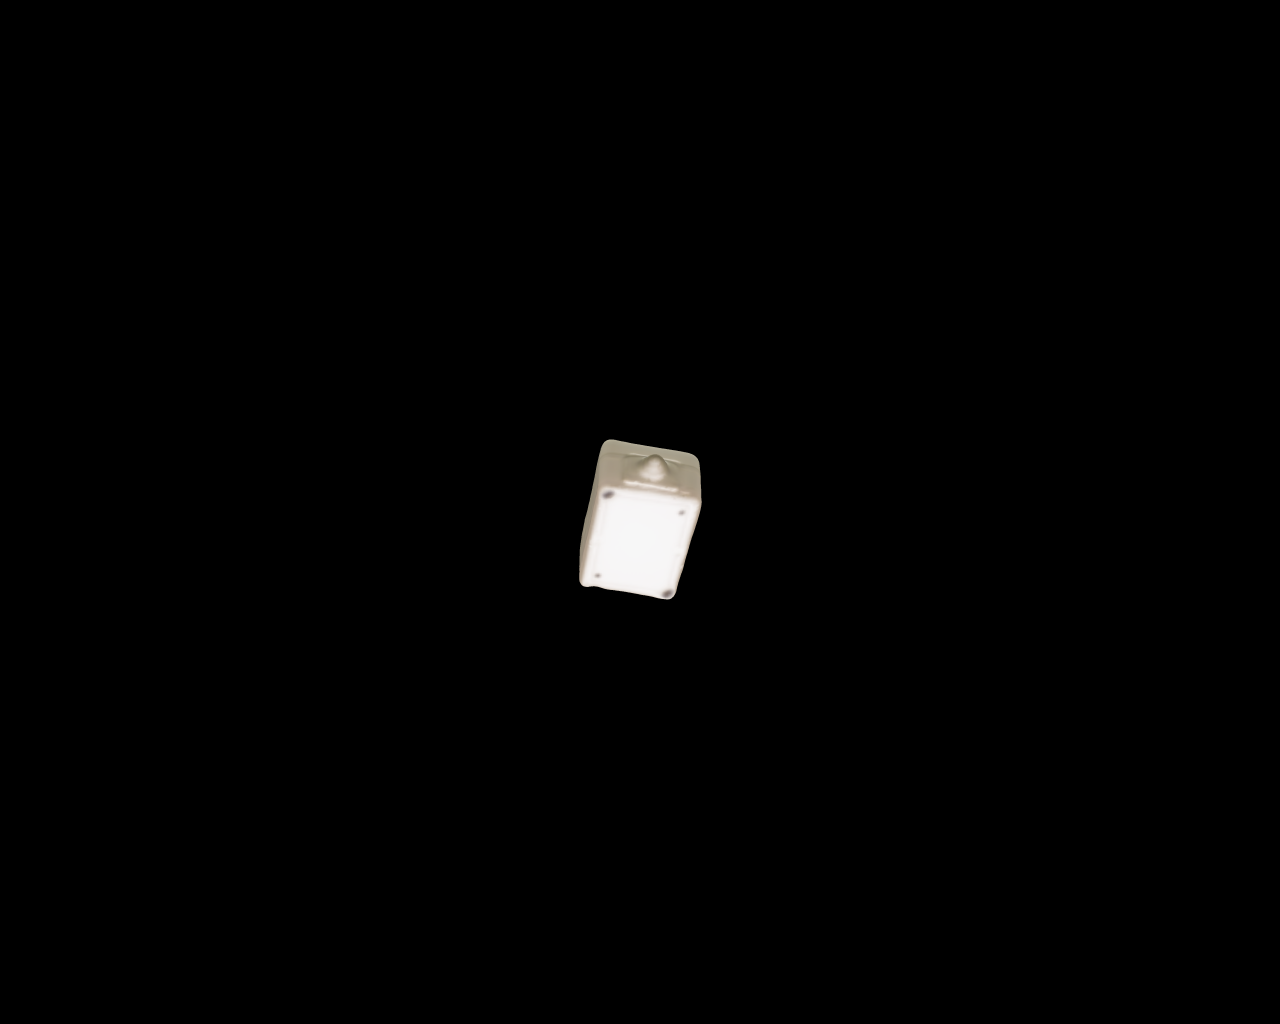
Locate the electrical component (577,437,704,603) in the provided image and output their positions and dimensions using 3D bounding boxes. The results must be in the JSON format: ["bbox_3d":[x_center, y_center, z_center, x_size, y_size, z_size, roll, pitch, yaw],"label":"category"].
[{"bbox_3d":[0.001,-0.003,0.650,0.062,0.096,0.061,9,36,-7],"label":"electrical component"}]
